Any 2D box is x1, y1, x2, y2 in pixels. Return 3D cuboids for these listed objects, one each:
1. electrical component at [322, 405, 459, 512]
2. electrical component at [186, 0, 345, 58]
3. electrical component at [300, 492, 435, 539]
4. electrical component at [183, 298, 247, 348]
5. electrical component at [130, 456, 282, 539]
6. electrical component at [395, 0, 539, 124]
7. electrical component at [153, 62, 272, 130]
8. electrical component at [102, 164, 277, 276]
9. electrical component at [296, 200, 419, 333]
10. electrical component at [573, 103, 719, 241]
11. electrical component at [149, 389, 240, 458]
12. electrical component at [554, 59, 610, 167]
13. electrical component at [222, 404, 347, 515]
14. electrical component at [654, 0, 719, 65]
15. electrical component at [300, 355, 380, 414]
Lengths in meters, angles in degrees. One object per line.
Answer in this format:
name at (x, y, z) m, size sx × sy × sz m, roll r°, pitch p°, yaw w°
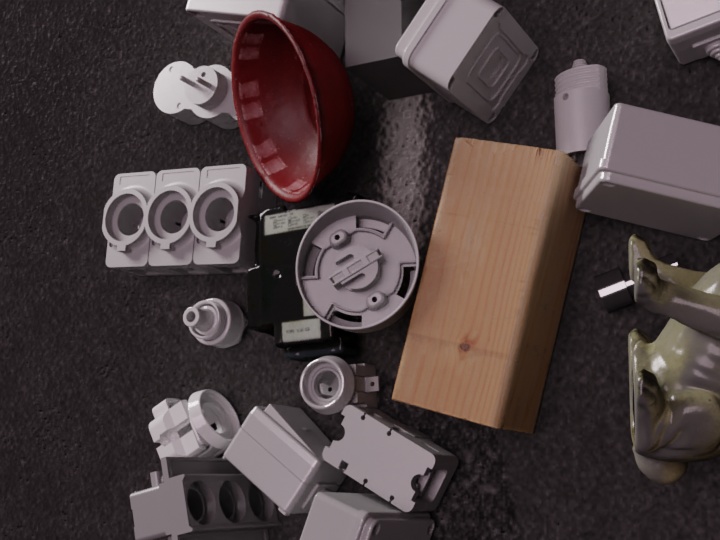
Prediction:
electrical component at (0.026, 0.150, 0.858) m, size 0.089 × 0.056 × 0.050 m, roll 28°, pitch 93°, yaw 29°
electrical component at (-0.079, -0.233, 0.963) m, size 0.109 × 0.109 × 0.056 m, roll 13°, pitch 85°, yaw 29°
electrical component at (-0.003, 0.230, 0.828) m, size 0.056 × 0.109 × 0.108 m, roll 18°, pitch 88°, yaw 32°
electrical component at (-0.133, 0.046, 0.960) m, size 0.043 × 0.062 × 0.043 m, roll -6°, pitch 77°, yaw 27°
electrical component at (-0.128, 0.198, 0.893) m, size 0.063 × 0.121 × 0.078 m, roll -20°, pitch 71°, yaw 26°
electrical component at (0.087, -0.175, 0.861) m, size 0.057 × 0.113 × 0.078 m, roll 38°, pitch 98°, yaw 26°
electrical component at (-0.138, -0.166, 1.000) m, size 0.138 × 0.074 × 0.052 m, roll 10°, pitch 85°, yaw 29°
electrical component at (-0.159, -0.044, 0.993) m, size 0.150 × 0.062 × 0.089 m, roll -1°, pitch 79°, yaw 28°
electrical component at (0.000, 0.000, 0.838) m, size 0.099 × 0.064 × 0.099 m, roll -2°, pitch 77°, yaw 9°
electrical component at (0.215, -0.067, 0.755) m, size 0.109 × 0.108 × 0.056 m, roll 14°, pitch 83°, yaw 4°
electrical component at (-0.144, 0.142, 0.950) m, size 0.057 × 0.058 × 0.078 m, roll -35°, pitch 65°, yaw 20°
electrical component at (0.174, -0.126, 0.844) m, size 0.043 × 0.043 × 0.081 m, roll -7°, pitch 76°, yaw 27°
electrical component at (-0.053, 0.159, 0.895) m, size 0.096 × 0.062 × 0.061 m, roll 36°, pitch 97°, yaw 29°
electrical component at (0.256, -0.203, 0.807) m, size 0.062 × 0.061 × 0.096 m, roll -19°, pitch 72°, yaw 24°
electrical component at (-0.018, 0.097, 0.893) m, size 0.066 × 0.055 × 0.048 m, roll -9°, pitch 75°, yaw 26°
